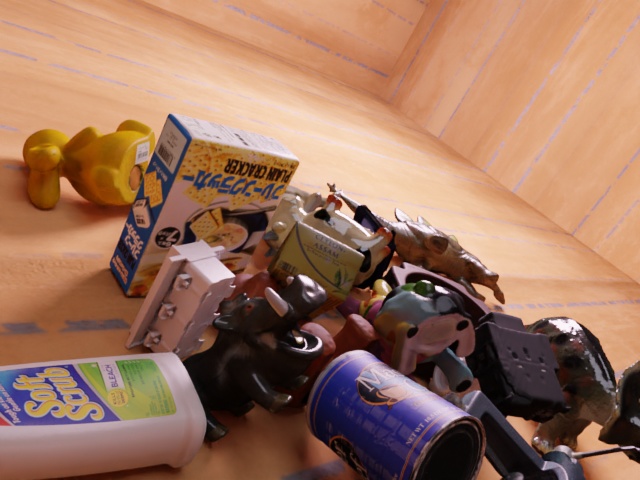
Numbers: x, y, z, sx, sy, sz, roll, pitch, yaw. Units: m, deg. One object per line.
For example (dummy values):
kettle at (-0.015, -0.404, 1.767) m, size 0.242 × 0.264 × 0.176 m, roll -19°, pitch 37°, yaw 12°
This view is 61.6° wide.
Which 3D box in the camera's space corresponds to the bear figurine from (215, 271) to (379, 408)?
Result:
bear figurine at (-0.049, 0.091, 0.631) m, size 0.120 × 0.132 × 0.196 m, roll 3°, pitch 41°, yaw -49°

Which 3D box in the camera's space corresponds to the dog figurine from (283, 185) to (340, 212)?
dog figurine at (-0.084, -0.058, 0.957) m, size 0.191 × 0.121 × 0.172 m, roll 23°, pitch 16°, yaw 22°

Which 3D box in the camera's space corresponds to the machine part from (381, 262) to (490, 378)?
machine part at (0.190, 0.137, 0.865) m, size 0.201 × 0.087 × 0.201 m, roll 20°, pitch 24°, yaw -18°

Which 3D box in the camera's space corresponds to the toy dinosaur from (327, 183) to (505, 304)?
toy dinosaur at (0.218, 0.014, 1.139) m, size 0.471 × 0.105 × 0.199 m, roll 32°, pitch 14°, yaw -18°

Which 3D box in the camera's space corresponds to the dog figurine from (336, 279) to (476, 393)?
dog figurine at (0.093, 0.100, 0.697) m, size 0.108 × 0.191 × 0.219 m, roll -19°, pitch 33°, yaw -16°

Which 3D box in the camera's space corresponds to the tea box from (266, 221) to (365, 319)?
tea box at (-0.018, 0.046, 0.712) m, size 0.098 × 0.068 × 0.169 m, roll 28°, pitch -21°, yaw -7°

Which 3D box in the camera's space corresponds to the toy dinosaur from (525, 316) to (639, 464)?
toy dinosaur at (0.390, 0.197, 0.841) m, size 0.131 × 0.192 × 0.405 m, roll 23°, pitch 25°, yaw -21°

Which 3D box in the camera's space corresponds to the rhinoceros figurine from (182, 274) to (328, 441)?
rhinoceros figurine at (-0.063, 0.107, 0.510) m, size 0.112 × 0.190 × 0.073 m, roll 53°, pitch 24°, yaw 8°

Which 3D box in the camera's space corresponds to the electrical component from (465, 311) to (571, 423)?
electrical component at (0.249, 0.161, 0.697) m, size 0.115 × 0.058 × 0.134 m, roll 15°, pitch 48°, yaw -27°

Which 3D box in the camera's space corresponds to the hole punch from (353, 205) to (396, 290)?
hole punch at (0.058, 0.017, 0.913) m, size 0.092 × 0.142 × 0.116 m, roll -15°, pitch 51°, yaw -33°

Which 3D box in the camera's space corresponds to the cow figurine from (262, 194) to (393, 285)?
cow figurine at (-0.002, -0.002, 0.815) m, size 0.195 × 0.085 × 0.127 m, roll 34°, pitch 64°, yaw 14°

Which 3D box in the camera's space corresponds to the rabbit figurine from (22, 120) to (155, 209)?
rabbit figurine at (-0.337, -0.101, 0.745) m, size 0.173 × 0.121 × 0.162 m, roll 18°, pitch 31°, yaw 8°

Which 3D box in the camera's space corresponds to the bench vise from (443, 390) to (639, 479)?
bench vise at (0.223, 0.255, 0.588) m, size 0.240 × 0.129 × 0.223 m, roll 52°, pitch 47°, yaw 4°
